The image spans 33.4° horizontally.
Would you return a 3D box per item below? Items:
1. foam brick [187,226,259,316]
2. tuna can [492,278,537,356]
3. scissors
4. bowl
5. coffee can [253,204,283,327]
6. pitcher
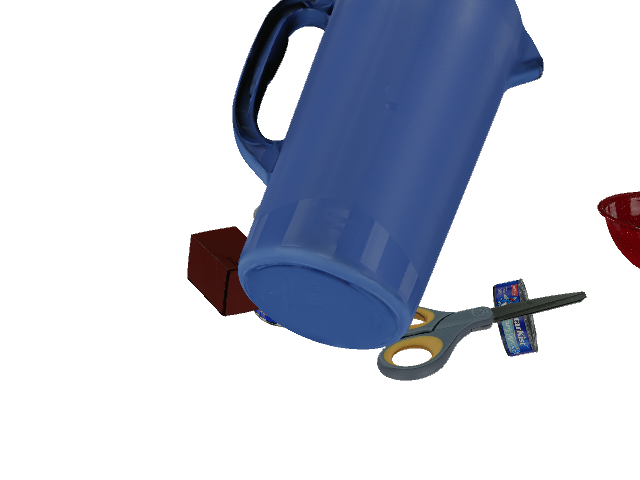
[{"bbox_3d":[-0.087,0.029,1.027,0.052,0.051,0.078,-10,32,-31],"label":"foam brick"},{"bbox_3d":[0.223,0.089,1.220,0.034,0.086,0.086,-13,-3,15],"label":"tuna can"},{"bbox_3d":[0.124,0.074,0.855,0.201,0.016,0.096,-3,32,-1],"label":"scissors"},{"bbox_3d":[0.351,-0.003,1.041,0.162,0.055,0.162,0,18,0],"label":"bowl"},{"bbox_3d":[-0.036,0.028,1.392,0.103,0.140,0.103,1,26,-1],"label":"coffee can"},{"bbox_3d":[0.027,-0.061,0.679,0.149,0.242,0.145,-13,-44,46],"label":"pitcher"}]
